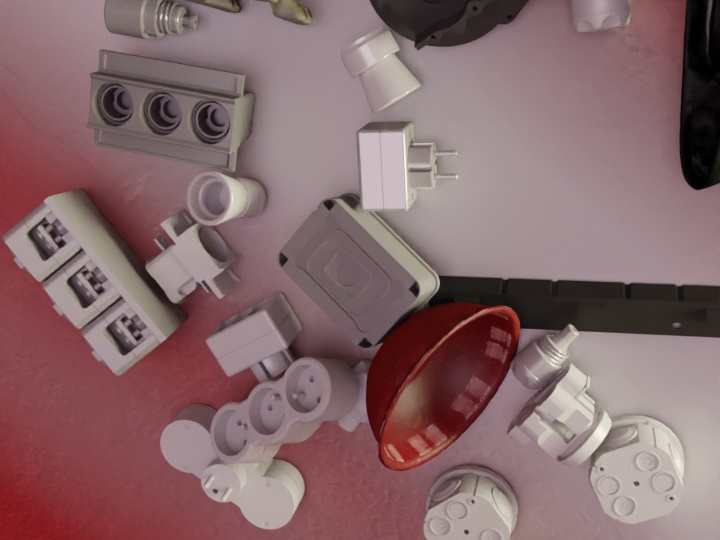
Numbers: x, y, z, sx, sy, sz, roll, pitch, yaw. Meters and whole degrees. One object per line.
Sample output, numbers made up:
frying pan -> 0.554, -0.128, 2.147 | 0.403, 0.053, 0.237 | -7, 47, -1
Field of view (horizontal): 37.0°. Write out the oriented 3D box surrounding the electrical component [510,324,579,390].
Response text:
electrical component -> 0.155, 0.069, 0.887 | 0.035, 0.035, 0.061 | 42, 111, -2

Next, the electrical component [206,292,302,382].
electrical component -> -0.082, 0.071, 0.935 | 0.066, 0.047, 0.076 | -27, 101, 21

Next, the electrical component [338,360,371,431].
electrical component -> 0.003, 0.111, 0.929 | 0.043, 0.043, 0.062 | 33, 112, 1

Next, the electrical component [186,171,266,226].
electrical component -> -0.108, -0.060, 0.891 | 0.044, 0.065, 0.044 | 2, 94, 25

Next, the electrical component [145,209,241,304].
electrical component -> -0.146, -0.008, 0.928 | 0.064, 0.042, 0.081 | -35, 95, 23

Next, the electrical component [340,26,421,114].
electrical component -> 0.015, -0.158, 0.847 | 0.045, 0.045, 0.055 | -28, 98, 18

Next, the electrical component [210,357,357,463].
electrical component -> -0.056, 0.121, 0.919 | 0.138, 0.074, 0.052 | -33, 66, 28

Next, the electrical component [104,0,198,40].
electrical component -> -0.171, -0.208, 0.875 | 0.078, 0.040, 0.040 | 11, 108, 9

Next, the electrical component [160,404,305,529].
electrical component -> -0.118, 0.182, 0.960 | 0.138, 0.073, 0.052 | 36, 110, 0

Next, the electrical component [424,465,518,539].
electrical component -> 0.095, 0.215, 0.935 | 0.080, 0.051, 0.080 | 3, 107, 11

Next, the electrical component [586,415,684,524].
electrical component -> 0.228, 0.166, 0.891 | 0.080, 0.051, 0.080 | 3, 107, 11

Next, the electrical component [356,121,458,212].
electrical component -> 0.040, -0.084, 0.862 | 0.077, 0.047, 0.065 | 0, 106, 12

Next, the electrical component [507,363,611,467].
electrical component -> 0.169, 0.125, 0.889 | 0.057, 0.058, 0.078 | 41, 110, 1

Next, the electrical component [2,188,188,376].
electrical component -> -0.227, 0.011, 0.921 | 0.062, 0.089, 0.150 | -38, 95, 8

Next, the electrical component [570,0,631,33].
electrical component -> 0.177, -0.209, 0.797 | 0.043, 0.043, 0.062 | -6, 101, 14

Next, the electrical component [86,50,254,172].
electrical component -> -0.153, -0.132, 0.881 | 0.121, 0.063, 0.078 | 11, 108, 9

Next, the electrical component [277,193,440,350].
electrical component -> 0.000, 0.000, 0.879 | 0.113, 0.057, 0.078 | 45, 110, 11
